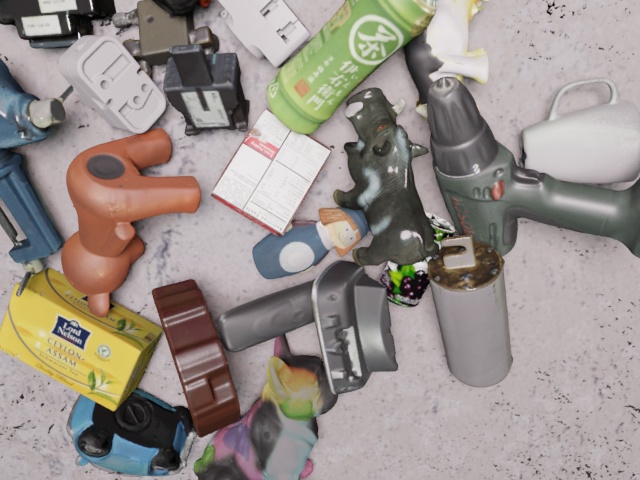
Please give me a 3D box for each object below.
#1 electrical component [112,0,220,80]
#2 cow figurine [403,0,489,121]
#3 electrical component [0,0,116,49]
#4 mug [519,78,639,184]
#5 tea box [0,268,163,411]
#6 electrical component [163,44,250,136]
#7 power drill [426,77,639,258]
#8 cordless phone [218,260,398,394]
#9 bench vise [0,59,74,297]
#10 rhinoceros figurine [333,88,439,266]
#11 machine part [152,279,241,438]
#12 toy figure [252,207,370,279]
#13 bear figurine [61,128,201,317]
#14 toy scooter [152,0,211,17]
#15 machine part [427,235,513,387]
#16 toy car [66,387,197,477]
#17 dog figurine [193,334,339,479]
[{"bbox_3d":[-0.159,-0.208,0.562,0.102,0.045,0.078,-14,80,6],"label":"electrical component"},{"bbox_3d":[0.120,-0.178,0.540,0.098,0.068,0.167,-1,106,9],"label":"cow figurine"},{"bbox_3d":[-0.276,-0.263,0.541,0.115,0.058,0.134,0,110,6],"label":"electrical component"},{"bbox_3d":[0.262,-0.106,0.552,0.107,0.081,0.109,-7,112,14],"label":"mug"},{"bbox_3d":[-0.295,0.120,0.662,0.170,0.068,0.098,27,108,2],"label":"tea box"},{"bbox_3d":[-0.118,-0.158,0.539,0.075,0.048,0.119,-5,150,7],"label":"electrical component"},{"bbox_3d":[0.209,-0.053,0.503,0.208,0.086,0.231,5,146,22],"label":"power drill"},{"bbox_3d":[-0.014,0.114,0.606,0.184,0.089,0.146,-17,109,-19],"label":"cordless phone"},{"bbox_3d":[-0.346,-0.068,0.581,0.224,0.129,0.240,-14,119,3],"label":"bench vise"},{"bbox_3d":[0.064,-0.062,0.553,0.073,0.112,0.190,-7,73,-19],"label":"rhinoceros figurine"},{"bbox_3d":[-0.139,0.133,0.611,0.056,0.179,0.179,-18,109,-17],"label":"machine part"},{"bbox_3d":[-0.001,-0.002,0.618,0.154,0.058,0.064,-24,145,10],"label":"toy figure"},{"bbox_3d":[-0.223,-0.013,0.608,0.132,0.120,0.195,-18,146,-33],"label":"bear figurine"},{"bbox_3d":[-0.147,-0.307,0.481,0.183,0.075,0.135,41,86,-32],"label":"toy scooter"},{"bbox_3d":[0.171,0.086,0.599,0.079,0.079,0.242,-13,128,8],"label":"machine part"},{"bbox_3d":[-0.252,0.257,0.705,0.161,0.109,0.103,29,124,-16],"label":"toy car"},{"bbox_3d":[-0.070,0.227,0.679,0.192,0.108,0.219,0,105,7],"label":"dog figurine"}]
